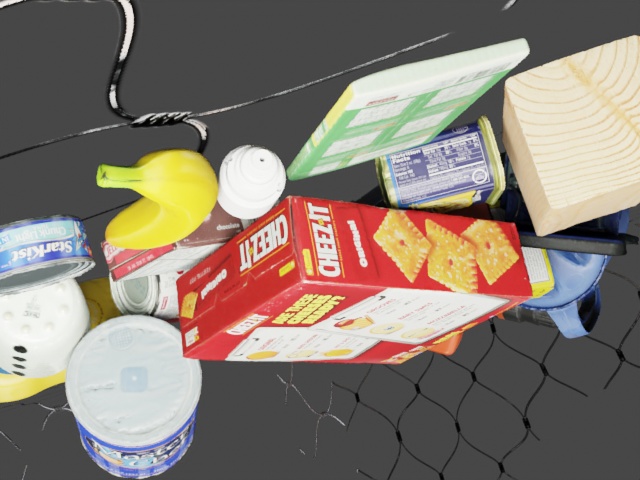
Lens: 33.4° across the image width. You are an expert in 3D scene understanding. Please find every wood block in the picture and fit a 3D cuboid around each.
[{"bbox_3d":[0.187,-0.066,0.762,0.090,0.091,0.206,-19,172,7],"label":"wood block"}]

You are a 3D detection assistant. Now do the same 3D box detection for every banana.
[{"bbox_3d":[-0.099,-0.025,0.654,0.069,0.037,0.198,4,168,-9],"label":"banana"}]

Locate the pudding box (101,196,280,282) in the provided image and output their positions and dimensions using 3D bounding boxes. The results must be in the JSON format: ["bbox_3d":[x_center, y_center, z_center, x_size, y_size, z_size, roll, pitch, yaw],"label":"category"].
[{"bbox_3d":[-0.094,-0.003,0.810,0.113,0.039,0.090,-7,168,-45],"label":"pudding box"}]

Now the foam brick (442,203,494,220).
[{"bbox_3d":[0.103,-0.031,0.889,0.051,0.078,0.053,-13,172,-31],"label":"foam brick"}]

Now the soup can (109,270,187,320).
[{"bbox_3d":[-0.115,0.029,0.890,0.102,0.068,0.069,-8,169,-45],"label":"soup can"}]

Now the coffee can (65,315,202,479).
[{"bbox_3d":[-0.150,0.132,0.871,0.102,0.103,0.140,-15,160,-14],"label":"coffee can"}]

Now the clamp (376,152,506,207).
[{"bbox_3d":[0.125,-0.042,1.016,0.164,0.036,0.210,-1,160,-46],"label":"clamp"}]

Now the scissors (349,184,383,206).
[{"bbox_3d":[-0.006,0.001,0.908,0.096,0.016,0.201,-34,-177,35],"label":"scissors"}]

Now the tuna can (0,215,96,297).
[{"bbox_3d":[-0.195,0.012,0.705,0.086,0.034,0.086,-16,173,-2],"label":"tuna can"}]

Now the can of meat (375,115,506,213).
[{"bbox_3d":[0.088,-0.049,0.804,0.084,0.057,0.102,-15,173,2],"label":"can of meat"}]

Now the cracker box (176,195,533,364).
[{"bbox_3d":[0.024,0.036,0.798,0.213,0.072,0.164,6,153,-36],"label":"cracker box"}]

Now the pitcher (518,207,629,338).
[{"bbox_3d":[0.269,-0.002,1.167,0.242,0.145,0.149,-21,136,-63],"label":"pitcher"}]

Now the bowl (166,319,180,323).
[{"bbox_3d":[-0.084,0.032,1.034,0.162,0.055,0.162,-16,173,-2],"label":"bowl"}]

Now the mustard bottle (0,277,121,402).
[{"bbox_3d":[-0.266,0.096,0.954,0.191,0.096,0.058,-13,142,-20],"label":"mustard bottle"}]

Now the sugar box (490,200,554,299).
[{"bbox_3d":[0.120,0.019,0.982,0.176,0.093,0.048,-8,161,-14],"label":"sugar box"}]

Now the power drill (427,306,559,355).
[{"bbox_3d":[0.167,0.075,1.187,0.185,0.057,0.187,14,-163,35],"label":"power drill"}]
